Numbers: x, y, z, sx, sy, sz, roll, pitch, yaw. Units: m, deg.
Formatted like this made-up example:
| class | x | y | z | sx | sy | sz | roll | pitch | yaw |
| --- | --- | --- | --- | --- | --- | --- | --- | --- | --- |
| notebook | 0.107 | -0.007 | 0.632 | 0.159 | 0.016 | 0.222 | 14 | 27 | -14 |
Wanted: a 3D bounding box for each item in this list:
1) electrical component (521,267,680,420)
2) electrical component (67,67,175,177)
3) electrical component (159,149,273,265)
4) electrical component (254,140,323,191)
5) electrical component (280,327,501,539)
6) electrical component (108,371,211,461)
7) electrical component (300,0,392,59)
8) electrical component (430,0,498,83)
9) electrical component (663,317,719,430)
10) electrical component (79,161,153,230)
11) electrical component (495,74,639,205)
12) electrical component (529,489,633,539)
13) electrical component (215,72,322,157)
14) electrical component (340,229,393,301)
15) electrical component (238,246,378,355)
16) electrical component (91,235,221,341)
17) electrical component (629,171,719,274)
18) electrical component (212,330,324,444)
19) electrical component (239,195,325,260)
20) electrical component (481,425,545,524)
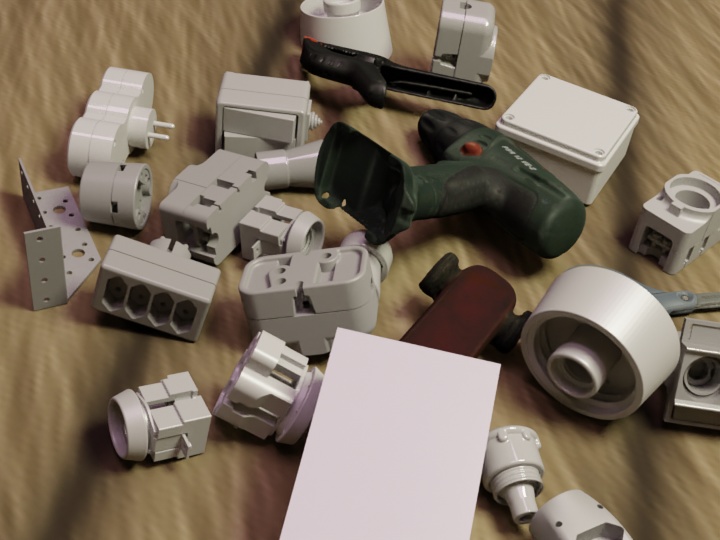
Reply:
| class | x | y | z | sx | sy | sz | roll | pitch | yaw |
| --- | --- | --- | --- | --- | --- | --- | --- | --- | --- |
| electrical component | 0.167 | 0.059 | 0.777 | 0.108 | 0.108 | 0.060 | 30 | 52 | 23 |
| electrical component | -0.205 | -0.129 | 0.966 | 0.074 | 0.052 | 0.138 | 9 | 41 | 1 |
| electrical component | -0.120 | -0.054 | 0.888 | 0.056 | 0.050 | 0.089 | 17 | 45 | 24 |
| electrical component | -0.062 | -0.090 | 0.955 | 0.065 | 0.044 | 0.044 | -8 | 43 | -10 |
| electrical component | 0.015 | 0.140 | 0.656 | 0.105 | 0.060 | 0.186 | 13 | 59 | 4 |
| electrical component | -0.136 | 0.101 | 0.722 | 0.055 | 0.048 | 0.066 | -9 | 43 | -30 |
| electrical component | -0.016 | -0.261 | 1.157 | 0.099 | 0.064 | 0.099 | -4 | 33 | 2 |
| electrical component | 0.105 | -0.223 | 1.091 | 0.059 | 0.095 | 0.053 | 10 | 41 | 1 |
| electrical component | 0.290 | 0.079 | 0.798 | 0.121 | 0.078 | 0.063 | 8 | 12 | 0 |
| electrical component | -0.202 | -0.063 | 0.890 | 0.047 | 0.055 | 0.055 | 7 | 41 | 3 |
| electrical component | 0.195 | -0.126 | 1.026 | 0.109 | 0.056 | 0.108 | 25 | 44 | 18 |
| electrical component | 0.130 | 0.186 | 0.671 | 0.079 | 0.043 | 0.077 | -16 | 46 | -24 |
| electrical component | -0.083 | -0.135 | 0.985 | 0.096 | 0.061 | 0.061 | 6 | 41 | -2 |
| electrical component | 0.000 | 0.000 | 0.859 | 0.045 | 0.045 | 0.055 | 14 | 41 | 6 |
| electrical component | -0.036 | 0.024 | 0.803 | 0.095 | 0.059 | 0.053 | -7 | 30 | 9 |
| electrical component | -0.150 | 0.002 | 0.817 | 0.083 | 0.047 | 0.075 | 19 | 40 | -8 |
| electrical component | 0.288 | -0.046 | 0.951 | 0.089 | 0.055 | 0.050 | -30 | 54 | -35 |
| electrical component | -0.059 | 0.084 | 0.736 | 0.057 | 0.078 | 0.058 | 29 | 40 | -8 |
| electrical component | -0.063 | -0.029 | 0.881 | 0.055 | 0.048 | 0.066 | 17 | 41 | 21 |
| electrical component | 0.103 | 0.139 | 0.720 | 0.048 | 0.048 | 0.062 | -3 | 49 | -13 |
